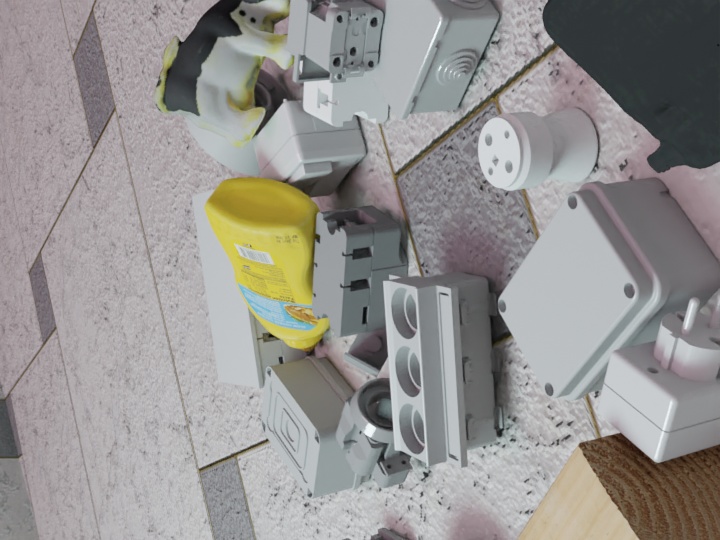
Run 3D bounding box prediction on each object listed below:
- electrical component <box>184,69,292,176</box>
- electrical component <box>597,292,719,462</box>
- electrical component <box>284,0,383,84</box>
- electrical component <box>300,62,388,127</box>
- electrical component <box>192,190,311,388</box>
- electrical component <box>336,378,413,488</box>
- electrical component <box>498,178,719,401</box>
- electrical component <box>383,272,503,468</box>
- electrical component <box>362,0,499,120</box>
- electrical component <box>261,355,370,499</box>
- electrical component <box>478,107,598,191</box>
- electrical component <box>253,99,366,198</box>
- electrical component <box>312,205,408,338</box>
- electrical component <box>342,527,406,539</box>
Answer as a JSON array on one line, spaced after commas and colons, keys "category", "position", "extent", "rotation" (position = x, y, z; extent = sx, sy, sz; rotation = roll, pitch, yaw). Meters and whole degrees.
[{"category": "electrical component", "position": [-0.108, -0.136, 0.963], "extent": [0.064, 0.099, 0.099], "rotation": [-52, 53, 47]}, {"category": "electrical component", "position": [0.164, 0.046, 0.535], "extent": [0.047, 0.066, 0.076], "rotation": [43, 134, 49]}, {"category": "electrical component", "position": [-0.017, -0.163, 0.731], "extent": [0.064, 0.042, 0.081], "rotation": [41, 133, 46]}, {"category": "electrical component", "position": [-0.012, -0.160, 0.819], "extent": [0.056, 0.050, 0.089], "rotation": [36, 128, 53]}, {"category": "electrical component", "position": [-0.102, 0.013, 1.032], "extent": [0.105, 0.060, 0.186], "rotation": [-4, 95, 62]}, {"category": "electrical component", "position": [0.017, 0.122, 0.846], "extent": [0.078, 0.058, 0.057], "rotation": [60, 148, 34]}, {"category": "electrical component", "position": [0.133, 0.012, 0.593], "extent": [0.078, 0.057, 0.113], "rotation": [64, 148, 29]}, {"category": "electrical component", "position": [0.058, 0.065, 0.744], "extent": [0.079, 0.063, 0.121], "rotation": [13, 109, 60]}, {"category": "electrical component", "position": [0.042, -0.163, 0.720], "extent": [0.099, 0.048, 0.099], "rotation": [62, 147, 31]}, {"category": "electrical component", "position": [-0.037, 0.136, 0.950], "extent": [0.113, 0.057, 0.078], "rotation": [46, 137, 47]}, {"category": "electrical component", "position": [0.103, -0.070, 0.626], "extent": [0.045, 0.055, 0.045], "rotation": [28, 122, 57]}, {"category": "electrical component", "position": [-0.044, -0.096, 0.888], "extent": [0.096, 0.062, 0.061], "rotation": [-36, 66, 59]}, {"category": "electrical component", "position": [0.000, 0.000, 0.840], "extent": [0.050, 0.056, 0.089], "rotation": [38, 131, 52]}, {"category": "electrical component", "position": [0.020, 0.269, 0.891], "extent": [0.056, 0.050, 0.089], "rotation": [9, 106, 61]}]
